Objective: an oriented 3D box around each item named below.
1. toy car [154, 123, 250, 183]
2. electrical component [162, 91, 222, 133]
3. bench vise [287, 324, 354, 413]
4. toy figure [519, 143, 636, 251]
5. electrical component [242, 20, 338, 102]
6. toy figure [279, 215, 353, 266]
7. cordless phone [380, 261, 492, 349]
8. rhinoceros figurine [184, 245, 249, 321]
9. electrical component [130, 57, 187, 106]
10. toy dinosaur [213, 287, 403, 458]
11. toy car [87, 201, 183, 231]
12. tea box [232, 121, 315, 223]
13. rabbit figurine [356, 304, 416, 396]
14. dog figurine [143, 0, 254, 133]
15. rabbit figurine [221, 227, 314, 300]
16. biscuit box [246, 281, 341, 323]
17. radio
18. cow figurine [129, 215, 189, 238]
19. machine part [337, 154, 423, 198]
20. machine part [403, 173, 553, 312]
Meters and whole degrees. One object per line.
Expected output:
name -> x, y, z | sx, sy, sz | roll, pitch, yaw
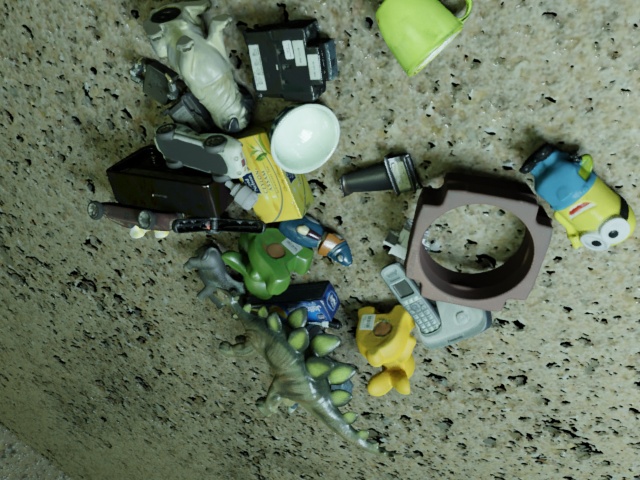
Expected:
toy car -> -0.209, -0.153, 0.926 | 0.202, 0.056, 0.073 | 19, 137, 30
electrical component -> -0.218, -0.206, 0.974 | 0.075, 0.048, 0.119 | -20, 112, 36
bench vise -> -0.043, 0.308, 1.222 | 0.224, 0.129, 0.240 | 33, 127, 5
toy figure -> 0.373, -0.065, 0.767 | 0.180, 0.089, 0.082 | 46, 159, 2
electrical component -> -0.041, -0.274, 0.829 | 0.134, 0.058, 0.114 | 7, 128, 21
toy figure -> -0.003, -0.002, 1.008 | 0.154, 0.064, 0.057 | 27, 114, 6
cordless phone -> 0.208, 0.096, 0.966 | 0.146, 0.089, 0.184 | -32, 102, 40
rhinoceros figurine -> -0.216, 0.093, 1.182 | 0.112, 0.073, 0.190 | -14, 115, 22
electrical component -> -0.291, -0.282, 0.953 | 0.102, 0.045, 0.078 | 37, 130, -3
toy dinosaur -> -0.040, 0.261, 1.048 | 0.471, 0.105, 0.198 | 49, 118, 3
toy car -> -0.365, -0.047, 1.054 | 0.202, 0.089, 0.053 | 9, 102, 25
tea box -> -0.088, -0.120, 0.959 | 0.098, 0.068, 0.169 | -8, 120, 31
rabbit figurine -> 0.148, 0.229, 1.064 | 0.122, 0.162, 0.173 | -11, 137, 18
dog figurine -> -0.199, -0.278, 0.889 | 0.172, 0.121, 0.190 | 47, 160, 34
rabbit figurine -> -0.119, 0.058, 1.074 | 0.159, 0.121, 0.170 | 36, 140, 5
biscuit box -> -0.060, 0.136, 1.137 | 0.203, 0.063, 0.059 | -9, 120, 31
radio -> -0.265, -0.114, 1.007 | 0.230, 0.131, 0.073 | 11, 127, 19
cow figurine -> -0.335, -0.058, 1.129 | 0.168, 0.068, 0.098 | -2, 112, 25
machine part -> 0.096, -0.103, 0.903 | 0.139, 0.039, 0.084 | -11, 126, 30
machine part -> 0.243, 0.003, 0.850 | 0.201, 0.087, 0.201 | 11, 121, 6
